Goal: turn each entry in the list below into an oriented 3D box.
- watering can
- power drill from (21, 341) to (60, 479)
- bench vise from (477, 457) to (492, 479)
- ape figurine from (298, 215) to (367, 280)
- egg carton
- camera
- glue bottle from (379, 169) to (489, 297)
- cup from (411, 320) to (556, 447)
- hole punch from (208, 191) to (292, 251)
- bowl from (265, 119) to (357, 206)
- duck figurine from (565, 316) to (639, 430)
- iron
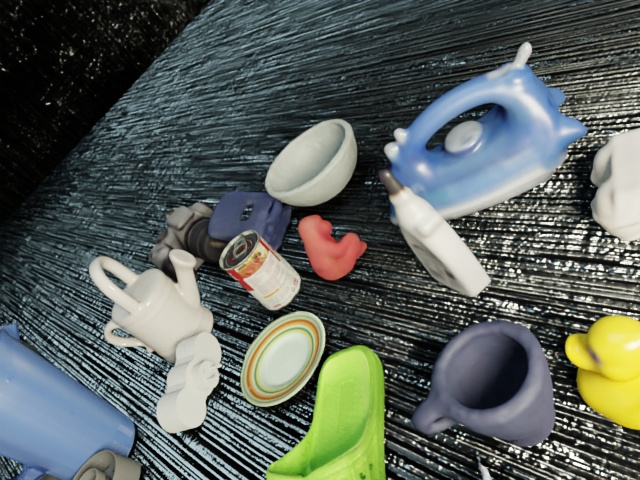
[{"bbox_3d":[-0.253,0.085,0.845,0.173,0.195,0.100,-51,34,-14],"label":"watering can"},{"bbox_3d":[-0.446,0.272,0.820,0.075,0.209,0.229,-19,40,32],"label":"power drill"},{"bbox_3d":[0.092,0.199,0.323,0.207,0.220,0.121,-25,37,25],"label":"bench vise"},{"bbox_3d":[0.007,0.003,0.761,0.076,0.092,0.077,-50,33,-11],"label":"ape figurine"},{"bbox_3d":[0.325,-0.058,0.516,0.150,0.070,0.107,-15,42,36],"label":"egg carton"},{"bbox_3d":[-0.218,0.003,0.990,0.143,0.101,0.136,-52,34,-15],"label":"camera"},{"bbox_3d":[0.110,-0.011,0.592,0.037,0.174,0.078,-47,33,-7],"label":"glue bottle"},{"bbox_3d":[0.140,0.134,0.465,0.117,0.095,0.091,-38,33,8],"label":"cup"},{"bbox_3d":[-0.112,-0.033,0.929,0.100,0.091,0.109,-17,40,34],"label":"hole punch"},{"bbox_3d":[-0.002,-0.110,0.917,0.167,0.075,0.167,-27,35,22],"label":"bowl"},{"bbox_3d":[0.235,0.090,0.424,0.104,0.086,0.077,-6,47,43],"label":"duck figurine"},{"bbox_3d":[0.166,-0.117,0.685,0.258,0.142,0.118,-28,35,22],"label":"iron"}]
